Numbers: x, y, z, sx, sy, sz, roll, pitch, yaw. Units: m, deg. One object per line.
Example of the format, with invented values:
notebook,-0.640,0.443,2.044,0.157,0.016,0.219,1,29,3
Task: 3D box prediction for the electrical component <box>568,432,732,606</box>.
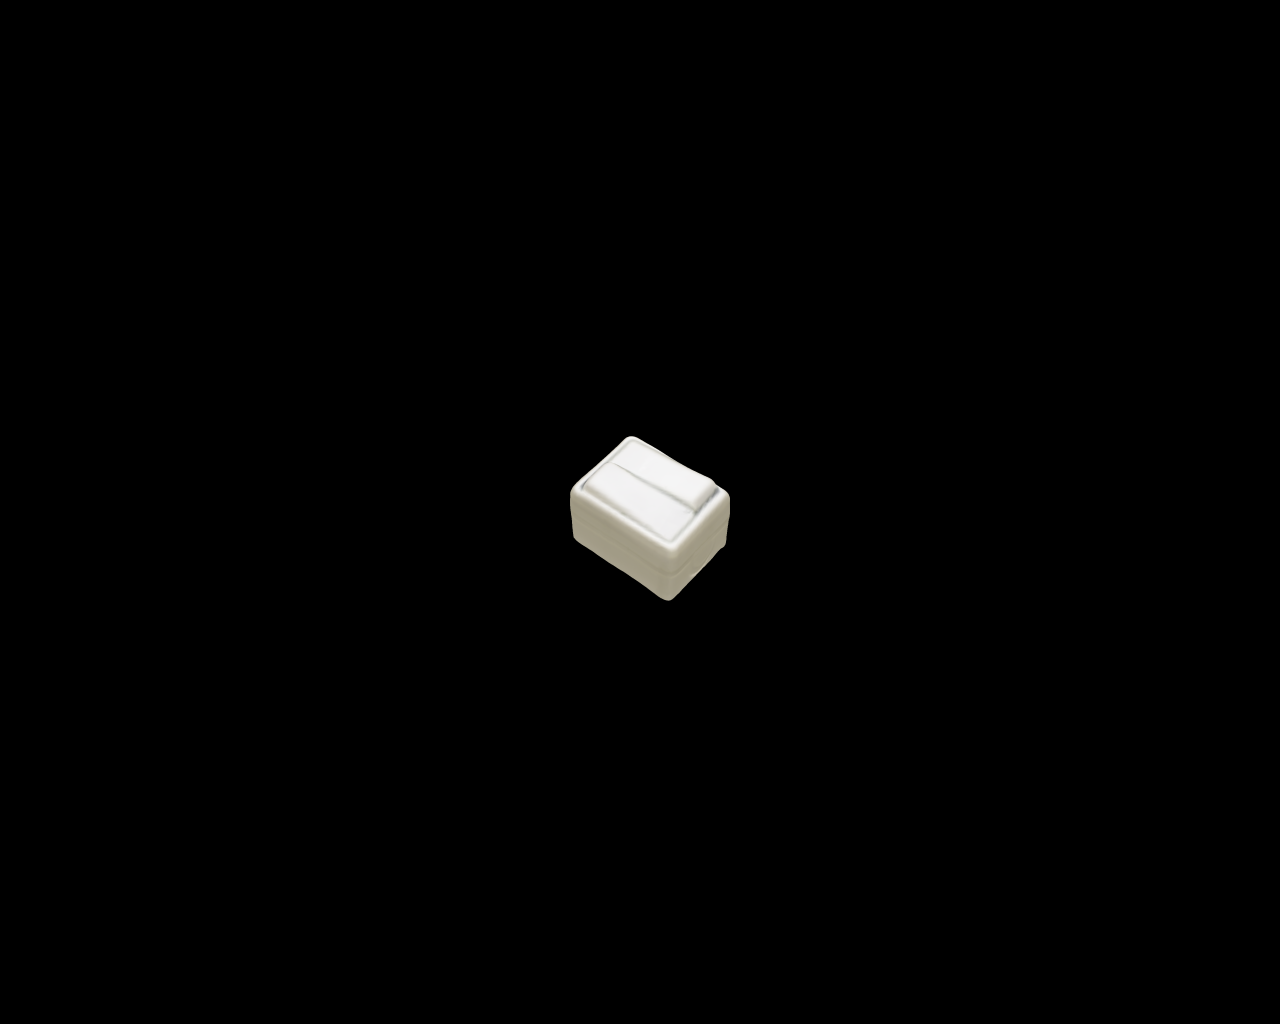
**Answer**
electrical component,0.001,-0.003,0.650,0.096,0.061,0.062,33,58,24
